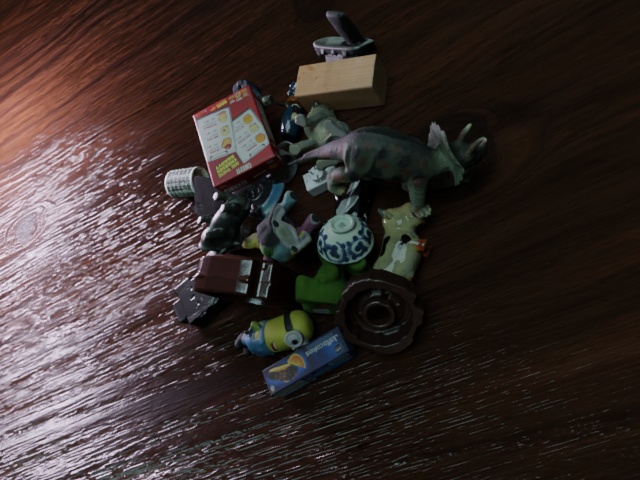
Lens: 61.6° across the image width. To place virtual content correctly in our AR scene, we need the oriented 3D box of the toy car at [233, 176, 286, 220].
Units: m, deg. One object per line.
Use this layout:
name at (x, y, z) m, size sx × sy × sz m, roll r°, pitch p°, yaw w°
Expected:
toy car at (-0.146, -0.095, 1.311) m, size 0.162 × 0.102 × 0.109 m, roll 15°, pitch 70°, yaw 34°

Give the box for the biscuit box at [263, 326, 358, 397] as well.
biscuit box at (-0.021, 0.260, 1.142) m, size 0.203 × 0.059 × 0.063 m, roll -33°, pitch 60°, yaw 12°

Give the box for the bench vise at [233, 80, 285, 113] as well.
bench vise at (-0.206, -0.283, 1.404) m, size 0.224 × 0.128 × 0.240 m, roll -8°, pitch 80°, yaw 19°

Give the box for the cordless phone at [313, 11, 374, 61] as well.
cordless phone at (0.038, -0.501, 1.323) m, size 0.147 × 0.184 × 0.088 m, roll 17°, pitch 85°, yaw 30°

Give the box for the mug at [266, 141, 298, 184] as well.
mug at (-0.113, -0.206, 1.352) m, size 0.107 × 0.080 × 0.109 m, roll 34°, pitch 89°, yaw 40°

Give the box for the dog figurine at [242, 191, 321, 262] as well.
dog figurine at (-0.106, 0.005, 1.206) m, size 0.219 × 0.108 × 0.191 m, roll -41°, pitch 13°, yaw 44°

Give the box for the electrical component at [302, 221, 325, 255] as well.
electrical component at (-0.003, -0.004, 1.228) m, size 0.021 × 0.063 × 0.094 m, roll 47°, pitch 112°, yaw 26°

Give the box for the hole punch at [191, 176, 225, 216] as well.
hole punch at (-0.260, -0.110, 1.396) m, size 0.142 × 0.092 × 0.115 m, roll 17°, pitch 114°, yaw 27°

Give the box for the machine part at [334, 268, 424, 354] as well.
machine part at (0.117, 0.140, 1.061) m, size 0.179 × 0.179 × 0.056 m, roll -21°, pitch 21°, yaw 19°

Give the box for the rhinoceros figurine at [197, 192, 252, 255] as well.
rhinoceros figurine at (-0.223, -0.024, 1.244) m, size 0.073 × 0.112 × 0.190 m, roll 51°, pitch 120°, yaw 42°

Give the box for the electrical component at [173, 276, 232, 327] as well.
electrical component at (-0.297, 0.146, 1.327) m, size 0.134 × 0.058 × 0.115 m, roll -40°, pitch 57°, yaw 8°

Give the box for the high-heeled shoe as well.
high-heeled shoe at (0.127, -0.122, 1.200) m, size 0.249 × 0.086 × 0.145 m, roll -35°, pitch 63°, yaw 16°

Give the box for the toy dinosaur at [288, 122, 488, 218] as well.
toy dinosaur at (0.132, -0.166, 1.069) m, size 0.405 × 0.192 × 0.131 m, roll 10°, pitch 45°, yaw 4°

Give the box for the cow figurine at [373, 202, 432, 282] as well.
cow figurine at (0.165, 0.012, 1.130) m, size 0.127 × 0.085 × 0.195 m, roll 19°, pitch 81°, yaw 25°

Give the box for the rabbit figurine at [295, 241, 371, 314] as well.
rabbit figurine at (0.030, 0.064, 1.156) m, size 0.159 × 0.121 × 0.170 m, roll -2°, pitch 66°, yaw 21°

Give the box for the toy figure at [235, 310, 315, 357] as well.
toy figure at (-0.099, 0.208, 1.190) m, size 0.180 × 0.082 × 0.089 m, roll -14°, pitch 69°, yaw 25°

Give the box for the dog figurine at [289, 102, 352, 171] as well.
dog figurine at (0.032, -0.258, 1.268) m, size 0.172 × 0.190 × 0.121 m, roll 31°, pitch 125°, yaw 5°

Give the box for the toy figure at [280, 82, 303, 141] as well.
toy figure at (-0.069, -0.333, 1.387) m, size 0.064 × 0.057 × 0.154 m, roll -1°, pitch 72°, yaw 40°

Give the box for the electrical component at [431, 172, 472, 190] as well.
electrical component at (0.269, -0.149, 1.160) m, size 0.102 × 0.045 × 0.078 m, roll -15°, pitch 94°, yaw 24°

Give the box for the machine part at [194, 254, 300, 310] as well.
machine part at (-0.157, 0.093, 1.189) m, size 0.202 × 0.200 × 0.087 m, roll 4°, pitch 76°, yaw 28°
